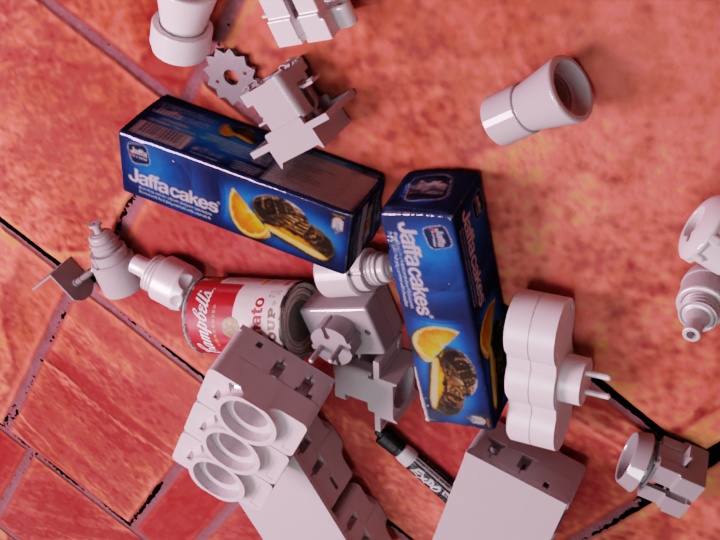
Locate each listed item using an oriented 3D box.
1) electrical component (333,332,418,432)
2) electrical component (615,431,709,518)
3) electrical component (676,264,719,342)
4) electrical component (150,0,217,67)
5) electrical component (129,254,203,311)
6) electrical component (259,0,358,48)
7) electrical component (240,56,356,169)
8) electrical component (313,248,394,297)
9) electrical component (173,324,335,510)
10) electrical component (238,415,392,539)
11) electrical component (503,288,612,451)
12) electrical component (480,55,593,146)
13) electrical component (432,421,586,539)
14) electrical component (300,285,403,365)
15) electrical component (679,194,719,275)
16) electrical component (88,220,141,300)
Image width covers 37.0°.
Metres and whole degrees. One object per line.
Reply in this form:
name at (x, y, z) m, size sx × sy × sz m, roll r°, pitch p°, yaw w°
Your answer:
electrical component at (0.013, 0.090, 0.907) m, size 0.064 × 0.042 × 0.081 m, roll 18°, pitch 132°, yaw 24°
electrical component at (0.229, 0.153, 0.822) m, size 0.055 × 0.048 × 0.066 m, roll 23°, pitch 135°, yaw 4°
electrical component at (0.224, 0.024, 0.705) m, size 0.035 × 0.061 × 0.035 m, roll 17°, pitch 133°, yaw 20°
electrical component at (-0.126, -0.180, 0.767) m, size 0.045 × 0.045 × 0.055 m, roll 28°, pitch 136°, yaw 9°
electrical component at (-0.175, 0.007, 0.952) m, size 0.062 × 0.043 × 0.043 m, roll 26°, pitch 135°, yaw 12°
electrical component at (-0.040, -0.183, 0.711) m, size 0.066 × 0.048 × 0.055 m, roll -1°, pitch 132°, yaw 33°
electrical component at (-0.048, -0.115, 0.774) m, size 0.081 × 0.042 × 0.063 m, roll -22°, pitch 108°, yaw 40°
electrical component at (0.000, 0.000, 0.840) m, size 0.078 × 0.040 × 0.040 m, roll -5°, pitch 122°, yaw 35°
electrical component at (-0.093, 0.129, 0.895) m, size 0.089 × 0.061 × 0.150 m, roll 31°, pitch 137°, yaw 2°
electrical component at (-0.054, 0.218, 1.039) m, size 0.105 × 0.060 × 0.186 m, roll -9°, pitch 120°, yaw 37°
electrical component at (0.151, 0.080, 0.804) m, size 0.074 × 0.052 × 0.138 m, roll 12°, pitch 130°, yaw 24°
electrical component at (0.110, -0.105, 0.686) m, size 0.065 × 0.044 × 0.044 m, roll -19°, pitch 113°, yaw 46°
electrical component at (0.120, 0.209, 0.905) m, size 0.089 × 0.062 × 0.150 m, roll 26°, pitch 125°, yaw 16°
electrical component at (-0.015, 0.050, 0.864) m, size 0.066 × 0.076 × 0.047 m, roll -3°, pitch 123°, yaw 34°
electrical component at (0.237, -0.015, 0.679) m, size 0.062 × 0.048 × 0.048 m, roll 30°, pitch 136°, yaw -3°
electrical component at (-0.224, -0.009, 0.972) m, size 0.040 × 0.040 × 0.078 m, roll 1°, pitch 126°, yaw 31°
